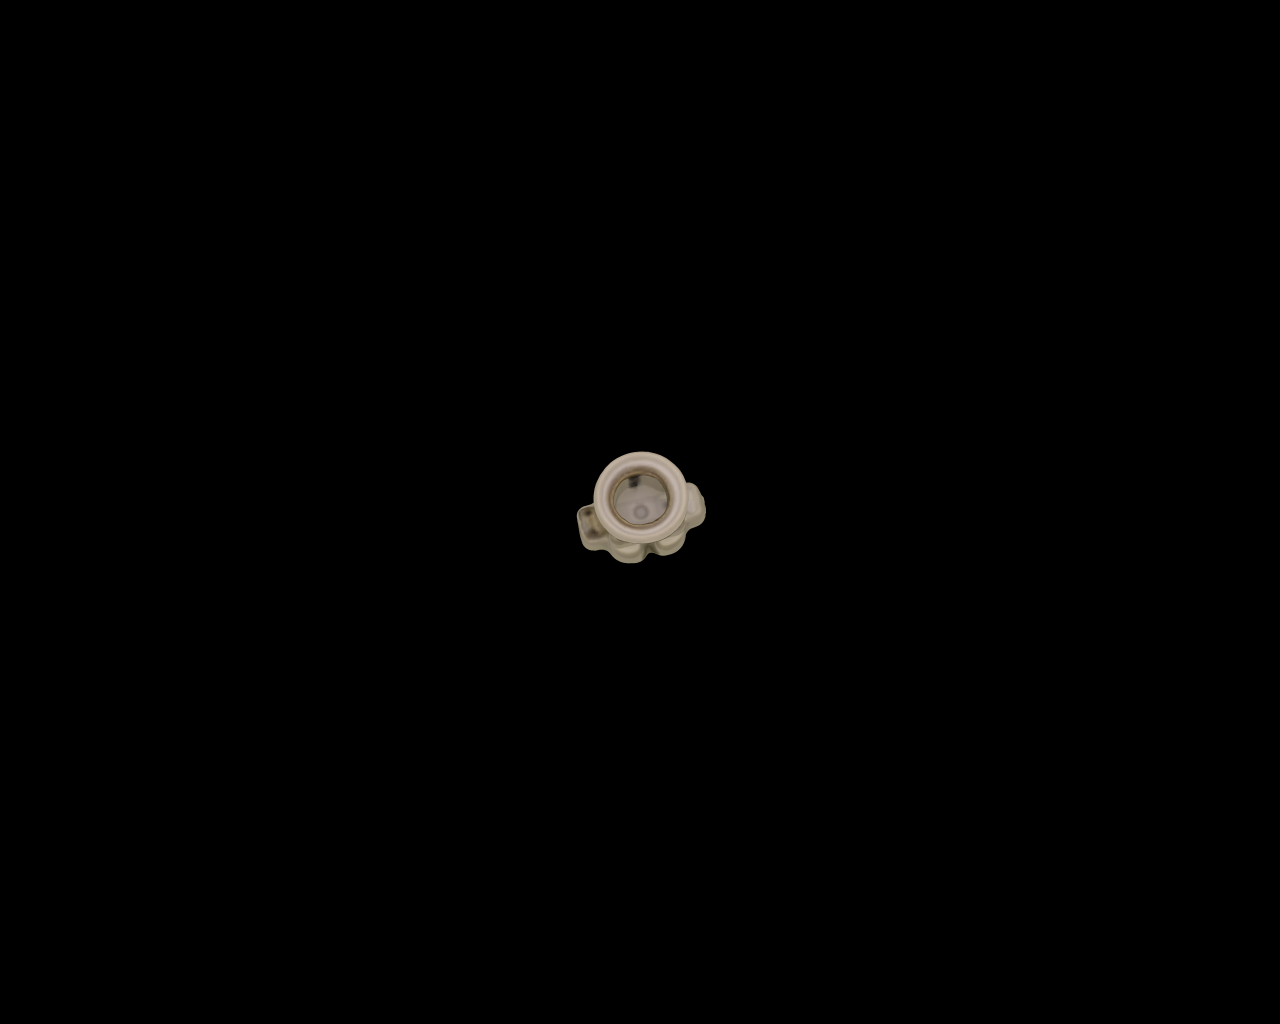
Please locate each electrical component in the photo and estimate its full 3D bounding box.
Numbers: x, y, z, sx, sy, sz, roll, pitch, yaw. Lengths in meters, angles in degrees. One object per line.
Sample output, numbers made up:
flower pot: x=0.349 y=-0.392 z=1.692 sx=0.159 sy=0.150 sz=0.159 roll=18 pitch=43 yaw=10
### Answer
electrical component: x=0.001 y=-0.003 z=0.650 sx=0.078 sy=0.058 sz=0.057 roll=-13 pitch=-15 yaw=-3
